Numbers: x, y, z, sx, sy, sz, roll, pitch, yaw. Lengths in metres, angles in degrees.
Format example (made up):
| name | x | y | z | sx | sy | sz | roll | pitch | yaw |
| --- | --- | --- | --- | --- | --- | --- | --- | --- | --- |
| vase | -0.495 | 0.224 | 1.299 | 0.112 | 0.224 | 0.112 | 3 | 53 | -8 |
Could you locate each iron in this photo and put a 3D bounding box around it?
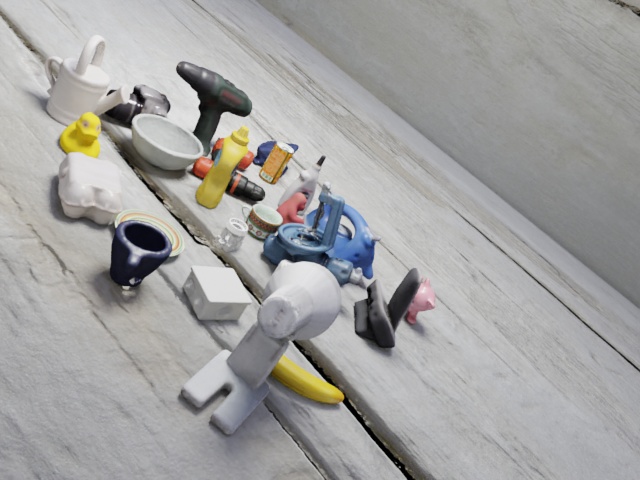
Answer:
| name | x | y | z | sx | sy | sz | roll | pitch | yaw |
| --- | --- | --- | --- | --- | --- | --- | --- | --- | --- |
| iron | 0.050 | -0.025 | 1.371 | 0.119 | 0.141 | 0.257 | 9 | 35 | -42 |

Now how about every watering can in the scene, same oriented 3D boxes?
| name | x | y | z | sx | sy | sz | roll | pitch | yaw |
| --- | --- | --- | --- | --- | --- | --- | --- | --- | --- |
| watering can | -0.492 | -0.340 | 1.216 | 0.173 | 0.194 | 0.100 | 19 | 29 | -29 |

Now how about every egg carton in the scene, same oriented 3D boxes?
| name | x | y | z | sx | sy | sz | roll | pitch | yaw |
| --- | --- | --- | --- | --- | --- | --- | --- | --- | --- |
| egg carton | -0.411 | -0.095 | 1.025 | 0.108 | 0.069 | 0.150 | 15 | 31 | -35 |

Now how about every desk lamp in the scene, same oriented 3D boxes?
| name | x | y | z | sx | sy | sz | roll | pitch | yaw |
| --- | --- | --- | --- | --- | --- | --- | --- | --- | --- |
| desk lamp | -0.071 | 0.143 | 0.841 | 0.118 | 0.213 | 0.204 | 37 | 25 | 7 |

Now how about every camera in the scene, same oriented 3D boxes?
| name | x | y | z | sx | sy | sz | roll | pitch | yaw |
| --- | --- | --- | --- | --- | --- | --- | --- | --- | --- |
| camera | -0.437 | -0.325 | 1.365 | 0.137 | 0.100 | 0.143 | 14 | 32 | -37 |

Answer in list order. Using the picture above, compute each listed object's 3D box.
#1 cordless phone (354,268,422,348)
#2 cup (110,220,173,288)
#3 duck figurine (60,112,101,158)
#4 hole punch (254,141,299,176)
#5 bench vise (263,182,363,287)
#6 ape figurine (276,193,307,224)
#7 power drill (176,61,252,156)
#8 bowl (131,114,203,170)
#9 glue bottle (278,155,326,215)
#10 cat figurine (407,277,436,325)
| name | x | y | z | sx | sy | sz | roll | pitch | yaw |
| --- | --- | --- | --- | --- | --- | --- | --- | --- | --- |
| cordless phone | 0.155 | 0.118 | 1.191 | 0.094 | 0.185 | 0.147 | 25 | 26 | -17 |
| cup | -0.294 | 0.036 | 0.902 | 0.092 | 0.095 | 0.117 | 26 | 26 | -16 |
| duck figurine | -0.471 | -0.217 | 1.150 | 0.078 | 0.086 | 0.104 | 9 | 35 | -42 |
| hole punch | -0.124 | -0.246 | 1.613 | 0.101 | 0.091 | 0.109 | 32 | 25 | -4 |
| bench vise | 0.011 | -0.001 | 1.189 | 0.208 | 0.219 | 0.121 | 28 | 26 | -12 |
| ape figurine | -0.064 | -0.072 | 1.375 | 0.076 | 0.092 | 0.077 | 22 | 27 | -24 |
| power drill | -0.285 | -0.316 | 1.406 | 0.230 | 0.208 | 0.075 | 5 | 38 | -47 |
| bowl | -0.353 | -0.208 | 1.289 | 0.168 | 0.074 | 0.167 | 27 | 26 | -14 |
| glue bottle | -0.034 | -0.143 | 1.441 | 0.078 | 0.173 | 0.037 | 10 | 34 | -41 |
| cat figurine | 0.228 | 0.131 | 1.335 | 0.067 | 0.117 | 0.128 | 30 | 25 | -8 |
